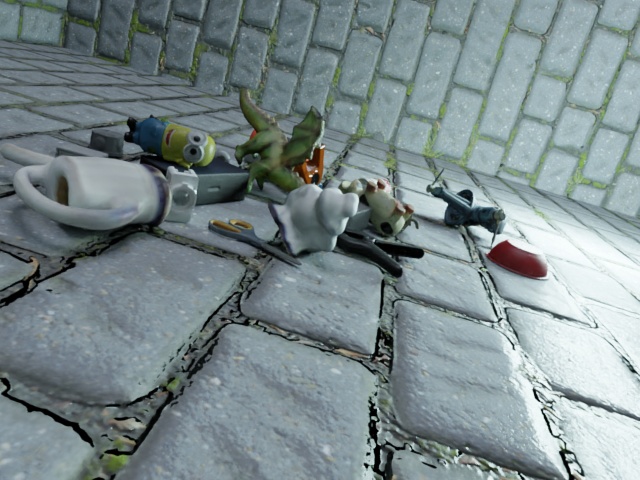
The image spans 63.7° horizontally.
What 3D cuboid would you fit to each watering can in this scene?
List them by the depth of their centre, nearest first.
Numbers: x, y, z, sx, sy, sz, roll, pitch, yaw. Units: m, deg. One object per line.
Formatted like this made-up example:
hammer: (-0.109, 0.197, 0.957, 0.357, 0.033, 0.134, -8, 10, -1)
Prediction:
watering can: (-0.389, -0.097, 0.857, 0.224, 0.102, 0.352, 0, 24, -44)

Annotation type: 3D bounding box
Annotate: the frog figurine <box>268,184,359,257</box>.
frog figurine: (0.003, -0.048, 0.955, 0.121, 0.158, 0.140, 42, 27, -53)

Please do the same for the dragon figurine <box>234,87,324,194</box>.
dragon figurine: (-0.089, -0.242, 1.257, 0.241, 0.416, 0.121, -18, -18, 26)
